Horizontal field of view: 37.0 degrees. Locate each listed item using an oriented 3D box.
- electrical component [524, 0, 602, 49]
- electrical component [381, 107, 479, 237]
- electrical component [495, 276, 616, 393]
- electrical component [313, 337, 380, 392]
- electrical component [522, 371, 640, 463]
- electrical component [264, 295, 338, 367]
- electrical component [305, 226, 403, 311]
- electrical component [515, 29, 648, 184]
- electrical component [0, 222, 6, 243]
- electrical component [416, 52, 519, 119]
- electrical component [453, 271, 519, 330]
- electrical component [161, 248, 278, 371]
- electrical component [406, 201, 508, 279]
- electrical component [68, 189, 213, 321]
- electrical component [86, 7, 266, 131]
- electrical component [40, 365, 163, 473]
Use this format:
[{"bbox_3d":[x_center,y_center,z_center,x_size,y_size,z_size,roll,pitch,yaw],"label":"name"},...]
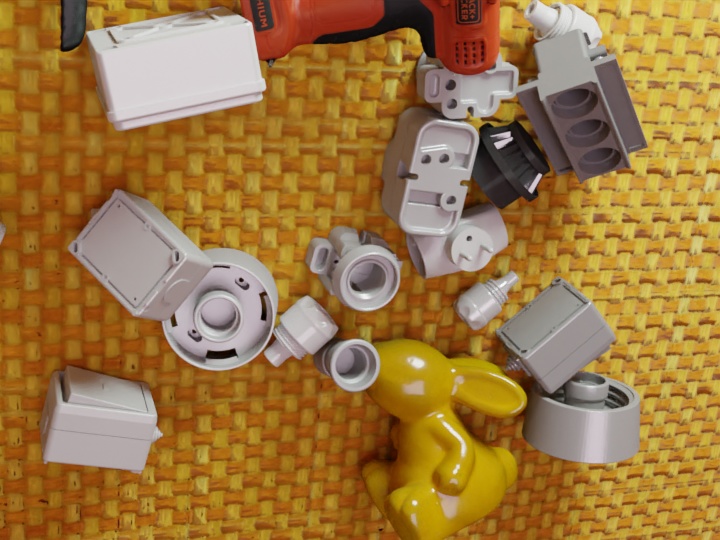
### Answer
[{"bbox_3d":[0.162,-0.197,0.877,0.062,0.043,0.043,26,101,-24],"label":"electrical component"},{"bbox_3d":[0.054,-0.082,0.878,0.054,0.059,0.095,5,110,-21],"label":"electrical component"},{"bbox_3d":[0.174,0.065,0.979,0.096,0.061,0.061,-40,118,1],"label":"electrical component"},{"bbox_3d":[-0.015,0.077,0.917,0.044,0.065,0.044,-1,94,-21],"label":"electrical component"},{"bbox_3d":[0.207,0.128,0.993,0.108,0.108,0.060,-2,106,-18],"label":"electrical component"},{"bbox_3d":[-0.053,0.055,0.908,0.062,0.043,0.043,-42,118,3],"label":"electrical component"},{"bbox_3d":[0.000,0.000,0.895,0.078,0.057,0.058,10,108,-22],"label":"electrical component"},{"bbox_3d":[0.179,-0.133,0.872,0.079,0.063,0.121,-17,146,18],"label":"electrical component"},{"bbox_3d":[-0.293,-0.048,0.782,0.077,0.044,0.079,33,94,-28],"label":"electrical component"},{"bbox_3d":[0.078,-0.154,0.858,0.078,0.057,0.058,-6,113,-17],"label":"electrical component"},{"bbox_3d":[0.115,0.024,0.957,0.061,0.035,0.035,-39,118,-3],"label":"electrical component"},{"bbox_3d":[-0.115,0.033,0.879,0.099,0.064,0.099,-2,103,-8],"label":"electrical component"},{"bbox_3d":[0.087,-0.021,0.904,0.077,0.079,0.043,-21,109,-10],"label":"electrical component"},{"bbox_3d":[-0.169,-0.014,0.820,0.096,0.061,0.061,42,96,17],"label":"electrical component"},{"bbox_3d":[-0.133,-0.145,0.760,0.109,0.108,0.056,-14,113,-13],"label":"electrical component"},{"bbox_3d":[-0.205,0.120,0.872,0.096,0.061,0.061,11,107,-23],"label":"electrical component"}]
